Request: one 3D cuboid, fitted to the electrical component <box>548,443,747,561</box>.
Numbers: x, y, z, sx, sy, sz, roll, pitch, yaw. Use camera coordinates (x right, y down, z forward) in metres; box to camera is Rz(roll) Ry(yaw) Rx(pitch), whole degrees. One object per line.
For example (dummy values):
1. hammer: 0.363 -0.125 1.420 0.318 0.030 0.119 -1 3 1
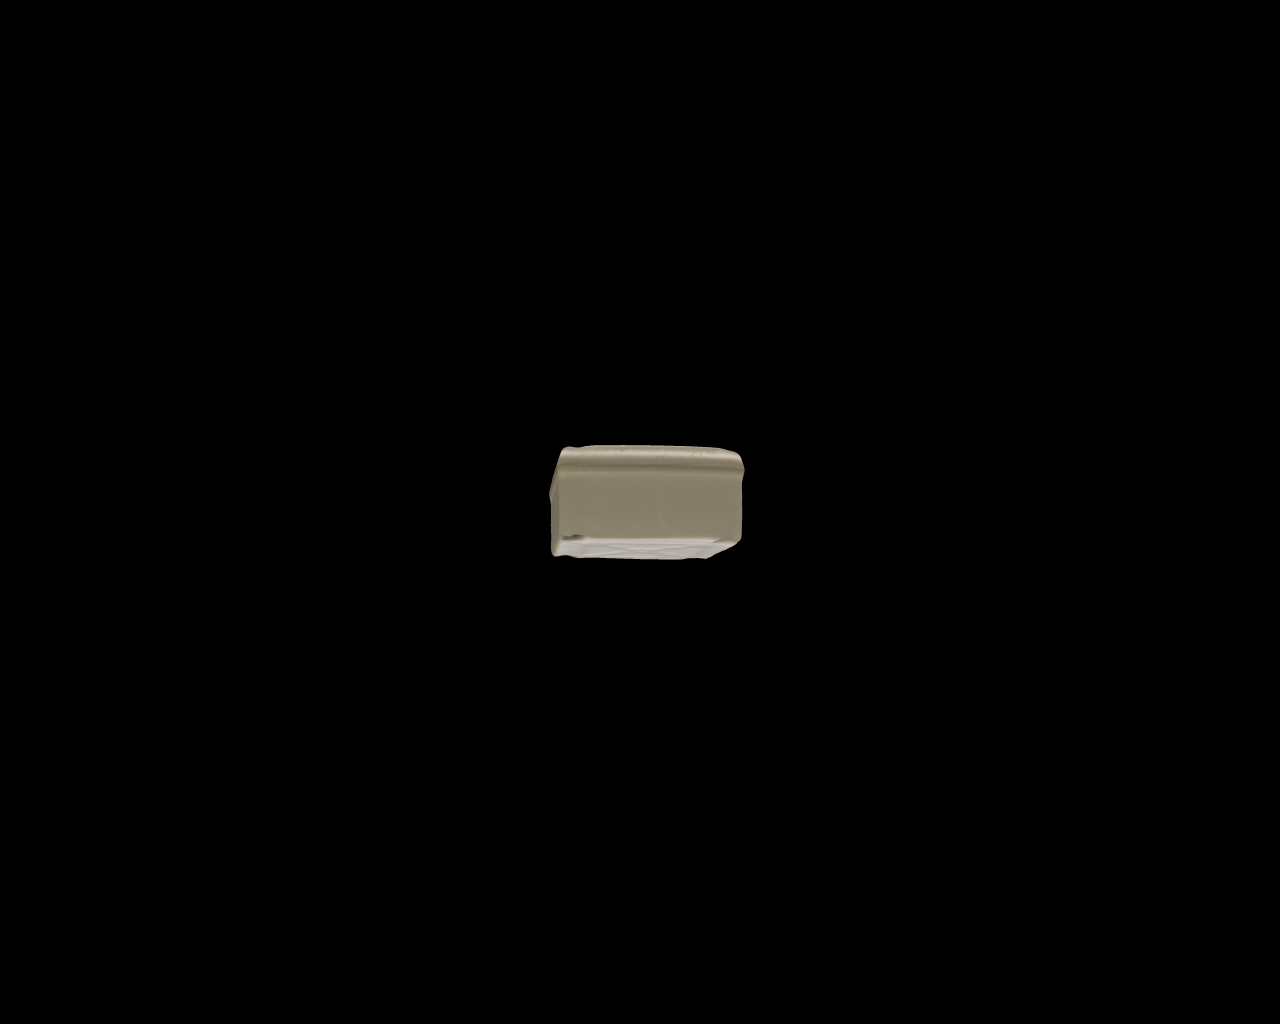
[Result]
1. electrical component: 0.001 -0.003 0.650 0.109 0.056 0.108 1 -9 -7
